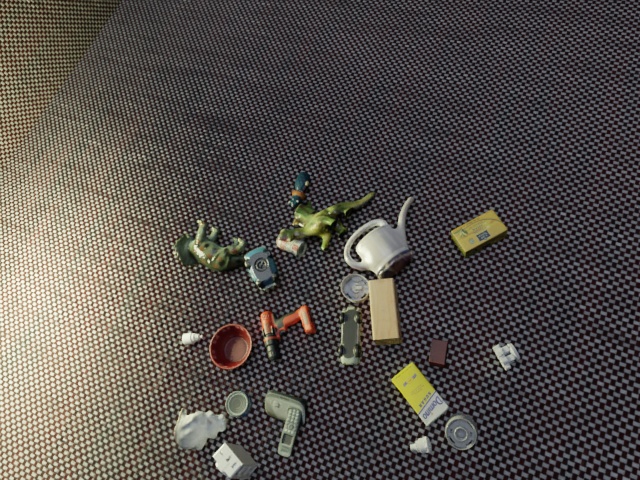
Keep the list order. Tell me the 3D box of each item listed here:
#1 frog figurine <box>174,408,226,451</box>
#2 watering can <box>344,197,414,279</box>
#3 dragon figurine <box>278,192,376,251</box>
[{"bbox_3d":[-0.398,0.637,1.719,0.159,0.123,0.136,6,100,8],"label":"frog figurine"},{"bbox_3d":[0.254,0.002,1.864,0.348,0.102,0.228,-36,62,-4],"label":"watering can"},{"bbox_3d":[0.006,-0.100,1.980,0.245,0.119,0.417,26,52,33],"label":"dragon figurine"}]
